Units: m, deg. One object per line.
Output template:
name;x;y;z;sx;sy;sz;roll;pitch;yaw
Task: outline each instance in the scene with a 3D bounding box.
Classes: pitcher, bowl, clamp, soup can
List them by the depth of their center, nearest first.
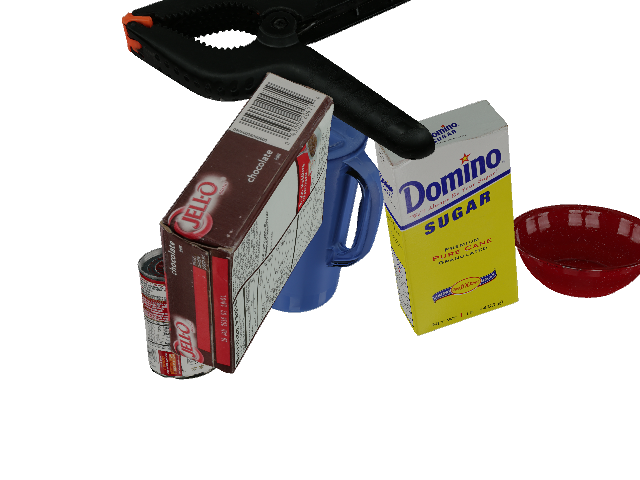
clamp;-0.020;-0.117;0.669;0.210;0.164;0.036;-1;-36;1
soup can;-0.124;0.064;0.951;0.068;0.102;0.068;-1;24;0
bowl;0.286;0.017;1.166;0.162;0.055;0.162;-1;27;0
pitcher;-0.016;-0.032;1.177;0.145;0.243;0.149;1;42;-5

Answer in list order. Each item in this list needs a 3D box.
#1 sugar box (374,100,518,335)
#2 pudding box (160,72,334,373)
sugar box;0.100;-0.013;0.822;0.093;0.176;0.048;-19;42;-7
pudding box;-0.033;-0.008;0.499;0.039;0.113;0.090;21;-40;13
